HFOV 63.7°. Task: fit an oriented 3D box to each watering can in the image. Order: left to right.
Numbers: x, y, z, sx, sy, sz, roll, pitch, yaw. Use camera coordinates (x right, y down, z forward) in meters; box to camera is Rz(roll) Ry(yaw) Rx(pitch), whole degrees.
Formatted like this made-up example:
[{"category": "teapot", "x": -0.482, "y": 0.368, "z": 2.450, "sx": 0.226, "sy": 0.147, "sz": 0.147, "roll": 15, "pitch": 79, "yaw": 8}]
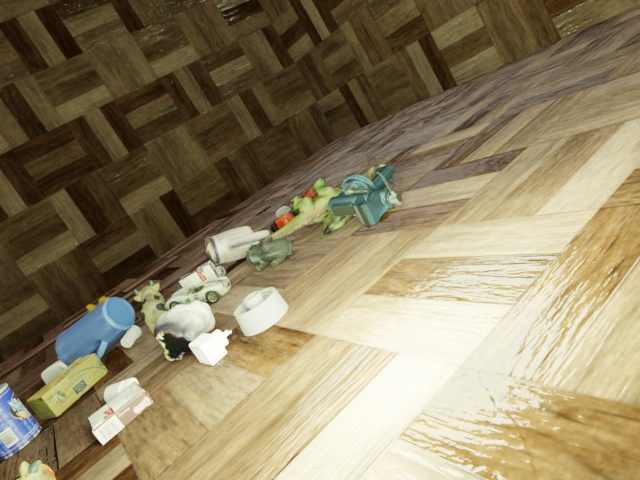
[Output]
[{"category": "watering can", "x": -0.291, "y": 0.016, "z": 1.783, "sx": 0.225, "sy": 0.104, "sz": 0.346, "roll": -17, "pitch": 0, "yaw": -16}]

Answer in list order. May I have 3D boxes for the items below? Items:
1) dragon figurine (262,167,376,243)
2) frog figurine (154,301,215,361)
[{"category": "dragon figurine", "x": 0.005, "y": -0.077, "z": 1.524, "sx": 0.410, "sy": 0.121, "sz": 0.246, "roll": -40, "pitch": 21, "yaw": 1}, {"category": "frog figurine", "x": -0.300, "y": 0.184, "z": 1.181, "sx": 0.135, "sy": 0.122, "sz": 0.163, "roll": -46, "pitch": 15, "yaw": 32}]
